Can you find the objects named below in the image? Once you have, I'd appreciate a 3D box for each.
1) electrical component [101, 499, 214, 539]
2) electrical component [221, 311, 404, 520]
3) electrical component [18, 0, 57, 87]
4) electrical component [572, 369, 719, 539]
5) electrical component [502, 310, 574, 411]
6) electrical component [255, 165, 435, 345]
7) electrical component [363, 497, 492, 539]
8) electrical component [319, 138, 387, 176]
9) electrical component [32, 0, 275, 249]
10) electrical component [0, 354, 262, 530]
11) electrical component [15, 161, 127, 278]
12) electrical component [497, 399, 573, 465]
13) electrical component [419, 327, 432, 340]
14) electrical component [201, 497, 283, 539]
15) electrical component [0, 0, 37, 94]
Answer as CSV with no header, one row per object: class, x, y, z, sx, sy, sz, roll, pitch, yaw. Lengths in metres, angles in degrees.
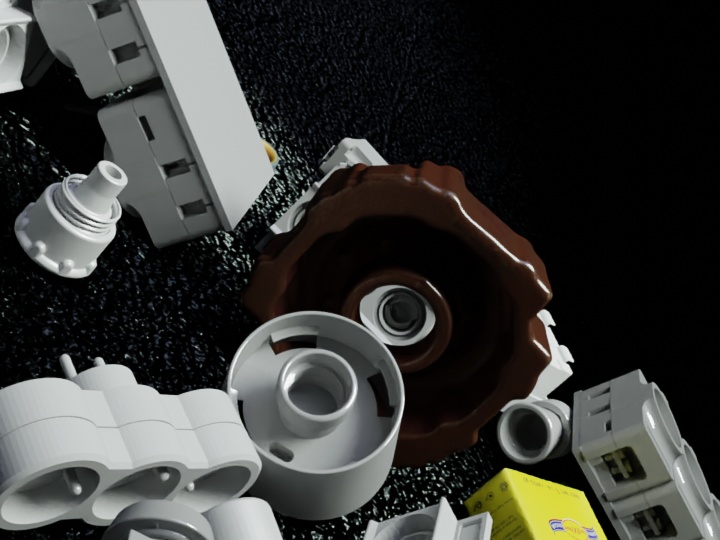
electrical component,-0.083,0.126,0.430,0.066,0.048,0.055,34,33,-23
electrical component,-0.025,0.073,0.559,0.099,0.064,0.099,5,58,-8
electrical component,-0.215,-0.160,0.664,0.096,0.061,0.061,28,28,-33
electrical component,0.217,0.159,0.785,0.150,0.062,0.089,60,21,-13
electrical component,0.116,0.051,0.855,0.079,0.063,0.121,27,29,-35
electrical component,0.000,0.000,0.739,0.121,0.079,0.063,45,4,2
electrical component,0.025,0.171,0.505,0.063,0.079,0.121,63,20,-14
electrical component,0.003,-0.077,0.910,0.063,0.042,0.081,50,23,16
electrical component,-0.125,-0.119,0.656,0.105,0.060,0.186,-68,140,-65
electrical component,-0.111,0.067,0.472,0.138,0.052,0.073,12,39,-51
electrical component,-0.146,-0.030,0.562,0.048,0.062,0.048,36,25,-20
electrical component,0.132,0.118,0.793,0.055,0.045,0.045,5,45,-56
electrical component,0.054,0.037,0.800,0.055,0.045,0.045,19,34,-45
electrical component,-0.049,0.137,0.473,0.040,0.040,0.078,19,34,-45
electrical component,-0.234,-0.120,0.564,0.063,0.078,0.121,25,21,9
